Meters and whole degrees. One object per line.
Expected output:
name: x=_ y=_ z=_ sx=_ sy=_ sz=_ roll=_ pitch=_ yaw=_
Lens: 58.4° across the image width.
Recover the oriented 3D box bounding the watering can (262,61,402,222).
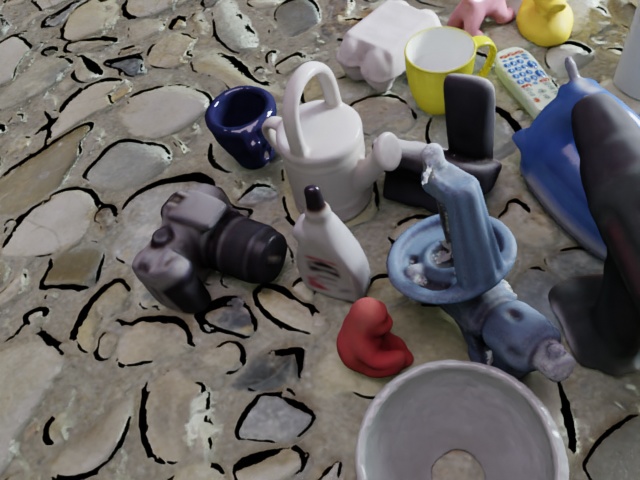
watering can: x=0.008 y=-0.113 z=0.650 sx=0.172 sy=0.194 sz=0.101 roll=2 pitch=55 yaw=13

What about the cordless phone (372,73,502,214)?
cordless phone: x=0.128 y=-0.119 z=0.635 sx=0.147 sy=0.185 sz=0.094 roll=14 pitch=59 yaw=21

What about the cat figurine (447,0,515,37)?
cat figurine: x=0.246 y=-0.372 z=0.835 sx=0.128 sy=0.118 sz=0.067 roll=-37 pitch=56 yaw=-15

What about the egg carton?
egg carton: x=0.102 y=-0.284 z=0.831 sx=0.107 sy=0.069 sz=0.150 roll=34 pitch=68 yaw=30

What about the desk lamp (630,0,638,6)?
desk lamp: x=0.512 y=-0.359 z=0.710 sx=0.118 sy=0.214 sz=0.202 roll=-25 pitch=54 yaw=-6

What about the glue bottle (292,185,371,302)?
glue bottle: x=0.005 y=0.002 z=0.581 sx=0.078 sy=0.173 sz=0.037 roll=11 pitch=58 yaw=19

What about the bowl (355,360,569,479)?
bowl: x=0.115 y=0.192 z=0.483 sx=0.167 sy=0.075 sz=0.167 roll=-6 pitch=54 yaw=8

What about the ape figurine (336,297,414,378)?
ape figurine: x=0.050 y=0.089 z=0.559 sx=0.076 sy=0.092 sz=0.078 roll=-6 pitch=54 yaw=8

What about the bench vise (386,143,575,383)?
bench vise: x=0.147 y=0.020 z=0.509 sx=0.206 sy=0.220 sz=0.122 roll=30 pitch=65 yaw=28

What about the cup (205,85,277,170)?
cup: x=-0.089 y=-0.130 z=0.744 sx=0.091 sy=0.095 sz=0.117 roll=-22 pitch=53 yaw=-5

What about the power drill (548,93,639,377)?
power drill: x=0.259 y=0.019 z=0.494 sx=0.075 sy=0.209 sz=0.229 roll=-14 pitch=53 yaw=2

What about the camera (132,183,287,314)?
camera: x=-0.118 y=0.009 z=0.647 sx=0.136 sy=0.101 sz=0.143 roll=18 pitch=60 yaw=23

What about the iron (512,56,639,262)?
iron: x=0.312 y=-0.071 z=0.589 sx=0.118 sy=0.142 sz=0.257 roll=-23 pitch=53 yaw=-5

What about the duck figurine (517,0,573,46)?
duck figurine: x=0.324 y=-0.341 z=0.816 sx=0.077 sy=0.086 sz=0.104 roll=-9 pitch=53 yaw=6
